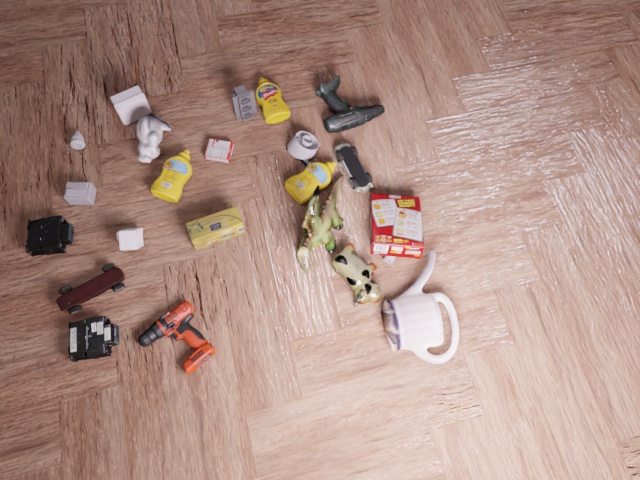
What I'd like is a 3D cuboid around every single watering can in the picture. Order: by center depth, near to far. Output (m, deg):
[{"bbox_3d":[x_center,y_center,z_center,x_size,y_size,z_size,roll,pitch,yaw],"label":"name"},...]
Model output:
[{"bbox_3d":[0.293,0.202,1.556,0.224,0.102,0.354,-7,68,-4],"label":"watering can"}]

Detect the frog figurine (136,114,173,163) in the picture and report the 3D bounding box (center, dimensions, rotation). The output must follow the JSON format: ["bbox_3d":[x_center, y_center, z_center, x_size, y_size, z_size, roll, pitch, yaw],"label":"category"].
[{"bbox_3d":[-0.590,-0.349,1.768,0.138,0.120,0.161,23,73,43],"label":"frog figurine"}]

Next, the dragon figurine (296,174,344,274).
[{"bbox_3d":[0.005,-0.081,1.606,0.122,0.238,0.417,13,68,9],"label":"dragon figurine"}]
